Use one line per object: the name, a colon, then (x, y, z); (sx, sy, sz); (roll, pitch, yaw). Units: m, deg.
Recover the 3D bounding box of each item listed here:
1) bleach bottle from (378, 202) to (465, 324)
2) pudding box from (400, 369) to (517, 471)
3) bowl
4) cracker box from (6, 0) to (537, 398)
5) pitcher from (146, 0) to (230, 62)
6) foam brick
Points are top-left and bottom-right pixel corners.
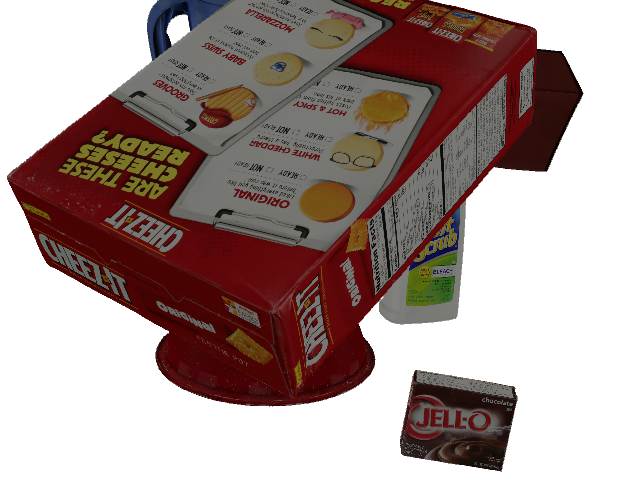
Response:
bleach bottle: (0.130, -0.025, 1.333); (0.102, 0.251, 0.068); (-3, 17, -17)
pudding box: (0.148, 0.194, 1.152); (0.113, 0.090, 0.039); (8, 21, 1)
bowl: (-0.039, 0.059, 0.775); (0.162, 0.055, 0.162); (2, 19, -1)
cracker box: (-0.016, -0.044, 0.530); (0.164, 0.072, 0.213); (24, 55, 30)
pitcher: (-0.076, -0.168, 1.104); (0.149, 0.243, 0.144); (13, 42, 19)
foam brick: (0.151, -0.098, 0.794); (0.051, 0.053, 0.078); (2, -45, -14)
